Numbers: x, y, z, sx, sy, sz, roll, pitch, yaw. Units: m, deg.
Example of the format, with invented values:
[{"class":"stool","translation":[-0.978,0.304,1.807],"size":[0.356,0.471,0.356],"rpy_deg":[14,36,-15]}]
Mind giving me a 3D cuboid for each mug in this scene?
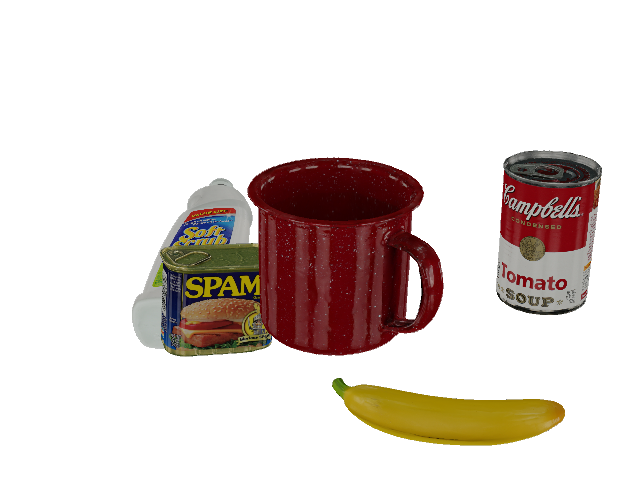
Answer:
[{"class":"mug","translation":[0.017,0.012,0.572],"size":[0.117,0.081,0.093],"rpy_deg":[20,31,36]}]

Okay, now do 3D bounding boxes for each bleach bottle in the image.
[{"class":"bleach bottle","translation":[-0.130,0.012,1.150],"size":[0.102,0.068,0.250],"rpy_deg":[-1,35,3]}]

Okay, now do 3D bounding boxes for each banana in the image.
[{"class":"banana","translation":[0.105,0.140,0.880],"size":[0.198,0.037,0.069],"rpy_deg":[8,29,4]}]

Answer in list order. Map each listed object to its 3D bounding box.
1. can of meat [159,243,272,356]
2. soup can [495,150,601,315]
[{"class":"can of meat","translation":[-0.089,0.052,0.933],"size":[0.102,0.084,0.057],"rpy_deg":[-2,19,-18]},{"class":"soup can","translation":[0.162,-0.006,0.768],"size":[0.068,0.102,0.068],"rpy_deg":[0,24,0]}]
